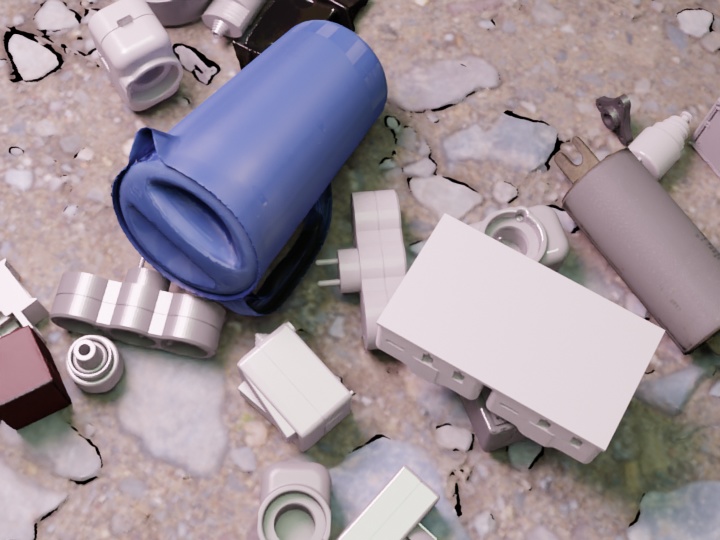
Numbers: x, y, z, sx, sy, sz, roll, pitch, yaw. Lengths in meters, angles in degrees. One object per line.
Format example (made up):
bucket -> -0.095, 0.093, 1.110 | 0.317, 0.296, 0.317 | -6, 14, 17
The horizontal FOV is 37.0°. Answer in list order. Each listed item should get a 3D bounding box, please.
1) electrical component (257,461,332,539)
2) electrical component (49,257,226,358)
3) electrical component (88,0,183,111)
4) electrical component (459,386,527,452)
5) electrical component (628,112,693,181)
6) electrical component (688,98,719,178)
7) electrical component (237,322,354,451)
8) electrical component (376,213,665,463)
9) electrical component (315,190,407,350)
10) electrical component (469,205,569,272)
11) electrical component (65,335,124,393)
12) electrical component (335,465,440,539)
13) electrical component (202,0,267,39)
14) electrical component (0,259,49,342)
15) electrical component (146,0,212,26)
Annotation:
electrical component -> -0.050, 0.197, 0.823 | 0.054, 0.059, 0.095 | 2, 70, -2
electrical component -> -0.178, 0.022, 0.886 | 0.138, 0.052, 0.073 | 12, 70, 1
electrical component -> -0.193, -0.184, 0.939 | 0.054, 0.095, 0.059 | -31, 74, -13
electrical component -> 0.113, 0.091, 0.872 | 0.062, 0.061, 0.096 | -18, 64, -10
electrical component -> 0.270, -0.112, 0.962 | 0.040, 0.040, 0.078 | 42, 73, 12
electrical component -> 0.343, -0.125, 0.940 | 0.061, 0.096, 0.061 | -31, 73, -14
electrical component -> -0.059, 0.092, 0.860 | 0.061, 0.061, 0.096 | -40, 76, -15
electrical component -> 0.118, 0.054, 0.818 | 0.186, 0.060, 0.105 | 29, 68, 10
electrical component -> 0.000, 0.000, 0.902 | 0.074, 0.052, 0.138 | -4, 69, -4
electrical component -> 0.125, -0.016, 0.910 | 0.095, 0.059, 0.053 | -16, 71, -8
electrical component -> -0.214, 0.072, 0.860 | 0.043, 0.062, 0.043 | 1, 70, -2
electrical component -> 0.033, 0.209, 0.829 | 0.076, 0.047, 0.083 | 41, 73, 12
electrical component -> -0.113, -0.248, 0.994 | 0.043, 0.043, 0.081 | 27, 71, 7
electrical component -> -0.299, 0.032, 0.883 | 0.064, 0.042, 0.081 | -38, 75, -13
electrical component -> -0.176, -0.278, 0.991 | 0.099, 0.064, 0.099 | 1, 70, -2
